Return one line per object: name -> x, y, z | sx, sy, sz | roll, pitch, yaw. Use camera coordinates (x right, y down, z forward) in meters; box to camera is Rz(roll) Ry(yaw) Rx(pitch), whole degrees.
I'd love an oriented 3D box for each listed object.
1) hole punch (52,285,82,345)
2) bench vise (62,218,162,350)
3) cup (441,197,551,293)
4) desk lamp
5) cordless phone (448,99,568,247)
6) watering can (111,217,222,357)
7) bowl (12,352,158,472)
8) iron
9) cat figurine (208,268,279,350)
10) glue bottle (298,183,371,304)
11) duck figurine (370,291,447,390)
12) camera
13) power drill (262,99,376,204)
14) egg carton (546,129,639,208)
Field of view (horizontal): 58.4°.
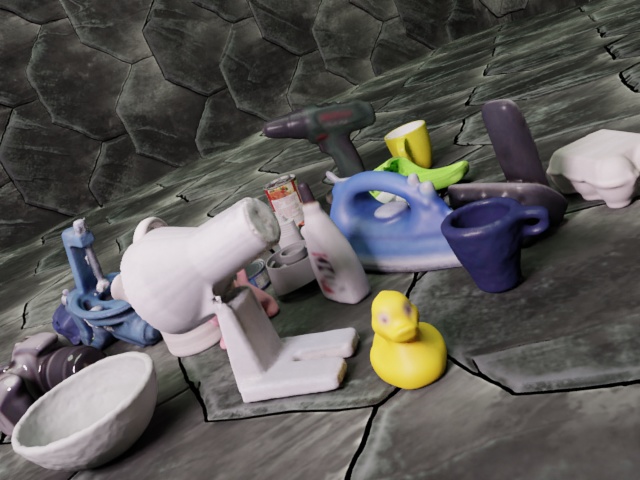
hole punch -> -0.441, 0.128, 1.046 | 0.101, 0.091, 0.108 | -33, 22, -27
bench vise -> -0.364, 0.078, 0.899 | 0.207, 0.220, 0.121 | -14, 21, 22
cup -> 0.205, 0.008, 0.644 | 0.117, 0.095, 0.092 | -10, 23, 33
desk lamp -> -0.090, 0.065, 0.638 | 0.202, 0.214, 0.118 | -14, 21, 23
cordless phone -> 0.229, -0.093, 0.750 | 0.094, 0.185, 0.147 | -35, 23, -32
watering can -> -0.215, 0.062, 0.814 | 0.173, 0.194, 0.100 | -23, 19, -1
bowl -> -0.252, 0.206, 0.655 | 0.167, 0.075, 0.167 | -20, 19, 8
iron -> 0.107, -0.040, 0.809 | 0.119, 0.142, 0.257 | -36, 23, -34
cat figurine -> -0.120, 0.080, 0.777 | 0.067, 0.118, 0.128 | -15, 21, 22
glue bottle -> 0.007, 0.003, 0.758 | 0.037, 0.173, 0.077 | -36, 24, -34
duck figurine -> 0.079, 0.089, 0.580 | 0.077, 0.086, 0.104 | -24, 19, -3
camera -> -0.377, 0.188, 0.802 | 0.136, 0.101, 0.143 | -11, 22, 30
power drill -> 0.020, -0.188, 1.198 | 0.229, 0.209, 0.075 | -23, 19, -2
egg carton -> 0.384, -0.098, 0.767 | 0.107, 0.069, 0.150 | -25, 19, -6
